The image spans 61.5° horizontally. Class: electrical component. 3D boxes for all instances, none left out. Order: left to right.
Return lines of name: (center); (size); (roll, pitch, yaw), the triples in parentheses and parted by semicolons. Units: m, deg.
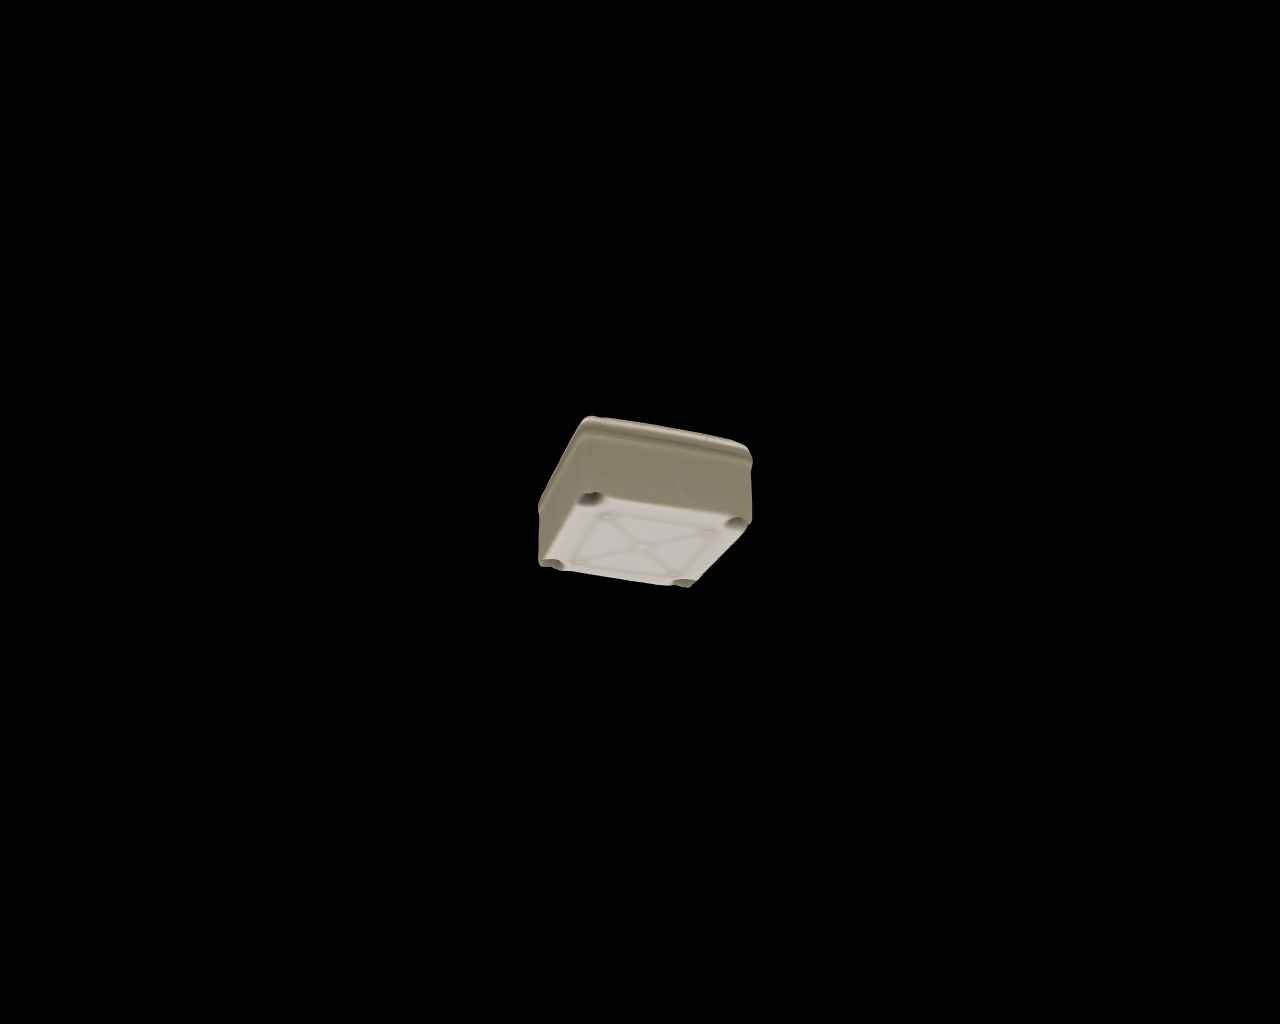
electrical component: (0.001, -0.003, 0.650); (0.109, 0.056, 0.108); (9, -30, -17)
